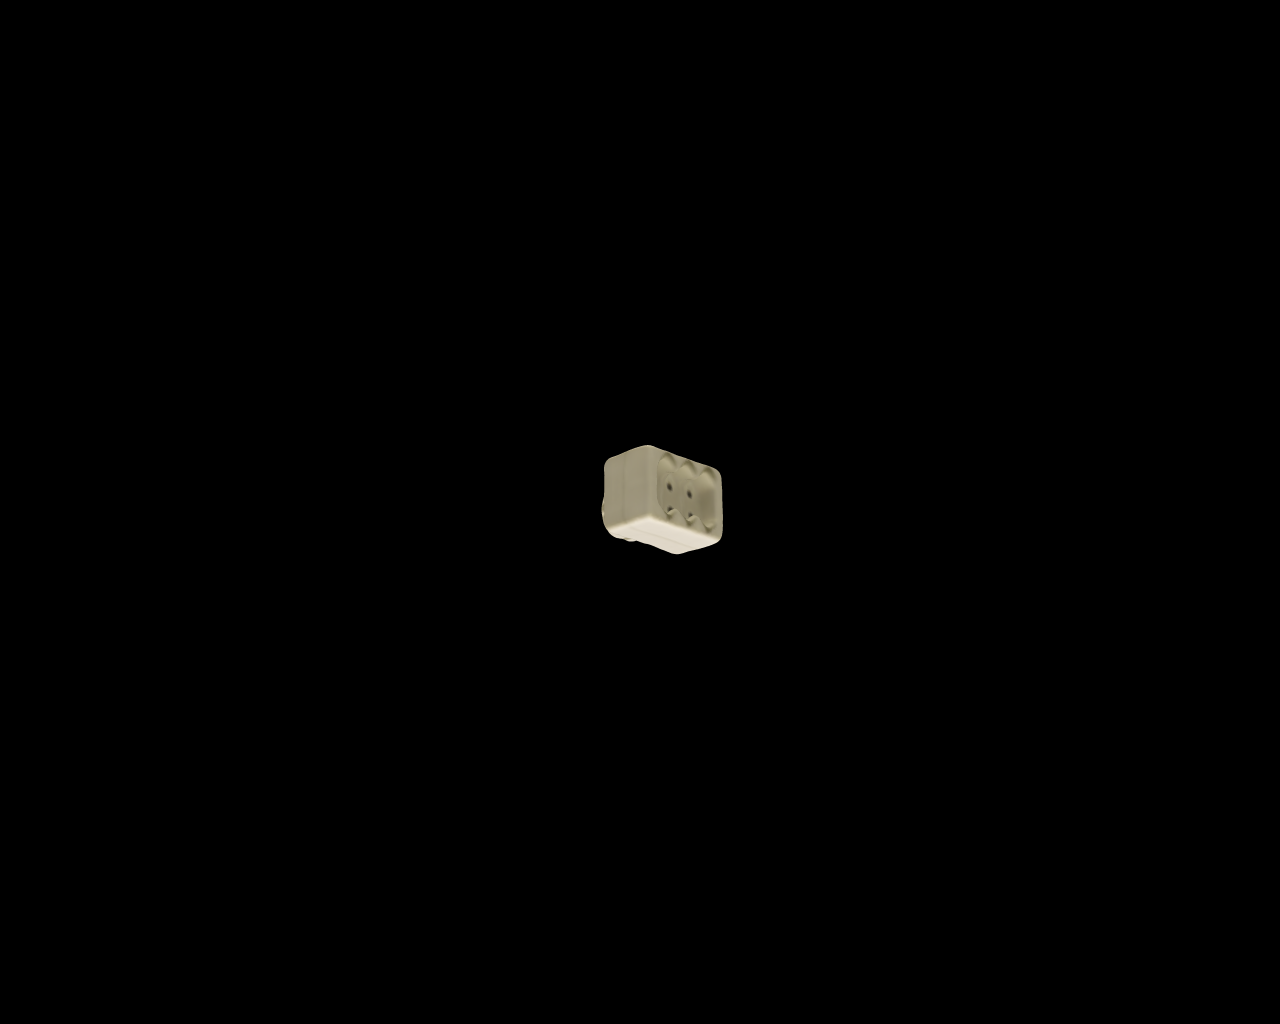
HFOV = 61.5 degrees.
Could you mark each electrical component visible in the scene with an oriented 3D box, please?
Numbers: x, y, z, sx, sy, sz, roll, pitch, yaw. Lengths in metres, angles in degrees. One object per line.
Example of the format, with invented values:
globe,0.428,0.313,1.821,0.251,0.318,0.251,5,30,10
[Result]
electrical component,0.001,-0.003,0.650,0.076,0.047,0.066,-17,-26,41
